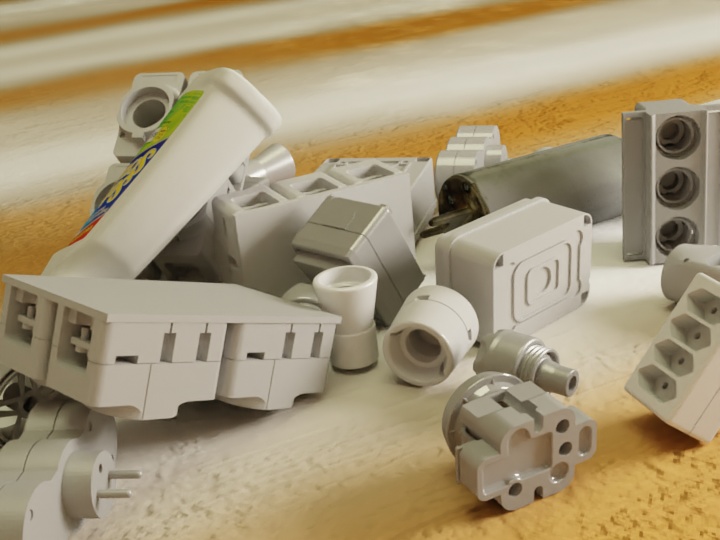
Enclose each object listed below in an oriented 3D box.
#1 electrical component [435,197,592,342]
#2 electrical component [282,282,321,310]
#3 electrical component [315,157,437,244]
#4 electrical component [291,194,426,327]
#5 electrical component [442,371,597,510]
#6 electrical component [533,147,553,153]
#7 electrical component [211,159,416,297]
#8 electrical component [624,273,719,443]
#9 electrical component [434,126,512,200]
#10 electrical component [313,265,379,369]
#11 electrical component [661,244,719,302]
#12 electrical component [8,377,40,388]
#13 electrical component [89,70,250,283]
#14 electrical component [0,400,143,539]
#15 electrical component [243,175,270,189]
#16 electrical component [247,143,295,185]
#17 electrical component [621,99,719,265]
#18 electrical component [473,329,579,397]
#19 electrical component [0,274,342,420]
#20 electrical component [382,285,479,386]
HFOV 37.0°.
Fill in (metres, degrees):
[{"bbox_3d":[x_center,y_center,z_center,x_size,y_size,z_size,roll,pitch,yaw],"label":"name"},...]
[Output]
[{"bbox_3d":[0.111,0.000,0.781,0.113,0.078,0.057,-24,31,-37],"label":"electrical component"},{"bbox_3d":[-0.039,0.038,0.769,0.043,0.043,0.062,-4,23,4],"label":"electrical component"},{"bbox_3d":[0.007,-0.062,0.984,0.109,0.056,0.108,1,23,16],"label":"electrical component"},{"bbox_3d":[0.000,0.000,0.807,0.062,0.096,0.061,15,57,40],"label":"electrical component"},{"bbox_3d":[0.082,0.091,0.595,0.078,0.058,0.057,-16,27,-24],"label":"electrical component"},{"bbox_3d":[0.170,-0.083,1.013,0.043,0.043,0.081,3,24,21],"label":"electrical component"},{"bbox_3d":[-0.037,-0.027,0.866,0.150,0.089,0.062,-16,25,-23],"label":"electrical component"},{"bbox_3d":[0.215,0.058,0.634,0.076,0.083,0.047,27,8,-27],"label":"electrical component"},{"bbox_3d":[0.125,-0.106,1.066,0.074,0.052,0.138,2,24,18],"label":"electrical component"},{"bbox_3d":[-0.007,0.035,0.740,0.044,0.065,0.044,-6,22,2],"label":"electrical component"},{"bbox_3d":[0.273,0.005,0.774,0.079,0.043,0.077,-22,28,-34],"label":"electrical component"},{"bbox_3d":[-0.223,0.066,0.745,0.045,0.045,0.055,-14,24,-19],"label":"electrical component"},{"bbox_3d":[-0.161,-0.085,0.937,0.105,0.060,0.186,1,63,15],"label":"electrical component"},{"bbox_3d":[-0.158,0.118,0.592,0.074,0.052,0.138,-2,22,8],"label":"electrical component"},{"bbox_3d":[-0.121,-0.070,1.045,0.083,0.047,0.076,6,25,25],"label":"electrical component"},{"bbox_3d":[-0.106,-0.102,1.128,0.044,0.044,0.065,17,36,43],"label":"electrical component"},{"bbox_3d":[0.248,-0.073,0.867,0.079,0.121,0.063,-5,20,2],"label":"electrical component"},{"bbox_3d":[0.106,0.063,0.675,0.062,0.043,0.043,15,30,37],"label":"electrical component"},{"bbox_3d":[-0.116,0.046,0.672,0.105,0.060,0.186,15,7,40],"label":"electrical component"},{"bbox_3d":[0.046,0.045,0.720,0.055,0.055,0.047,4,28,23],"label":"electrical component"}]
